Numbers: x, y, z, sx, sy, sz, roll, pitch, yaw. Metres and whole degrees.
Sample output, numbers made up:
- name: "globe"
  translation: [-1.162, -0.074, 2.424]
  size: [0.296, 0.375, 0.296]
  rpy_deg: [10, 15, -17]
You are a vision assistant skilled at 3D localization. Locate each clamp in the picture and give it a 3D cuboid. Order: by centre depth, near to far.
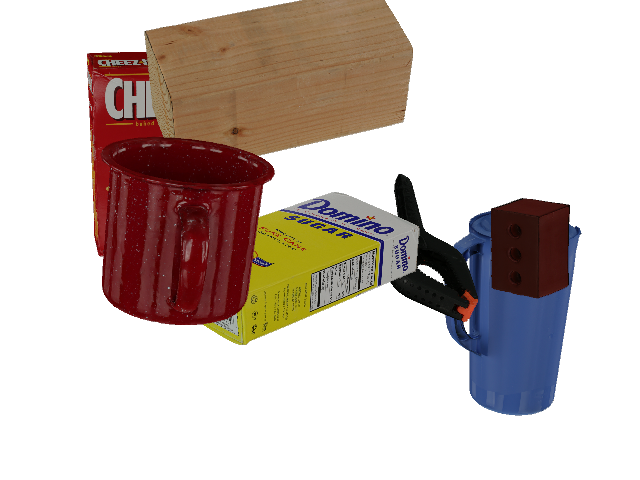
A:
- name: "clamp"
  translation: [0.085, 0.011, 1.161]
  size: [0.164, 0.036, 0.210]
  rpy_deg: [-15, 51, -32]

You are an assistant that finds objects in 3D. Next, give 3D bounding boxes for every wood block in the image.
- name: "wood block"
  translation: [-0.036, -0.138, 0.910]
  size: [0.206, 0.090, 0.091]
  rpy_deg: [-14, -37, -14]

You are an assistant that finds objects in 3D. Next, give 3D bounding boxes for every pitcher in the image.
- name: "pitcher"
  translation: [0.236, 0.091, 1.327]
  size: [0.149, 0.243, 0.144]
  rpy_deg: [7, 20, 16]

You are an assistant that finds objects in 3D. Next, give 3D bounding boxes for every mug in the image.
- name: "mug"
  translation: [-0.073, -0.001, 0.572]
  size: [0.093, 0.081, 0.117]
  rpy_deg: [3, 19, -16]

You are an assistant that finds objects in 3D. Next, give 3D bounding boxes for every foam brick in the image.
- name: "foam brick"
  translation: [0.188, 0.006, 0.955]
  size: [0.053, 0.078, 0.051]
  rpy_deg: [12, 22, 43]

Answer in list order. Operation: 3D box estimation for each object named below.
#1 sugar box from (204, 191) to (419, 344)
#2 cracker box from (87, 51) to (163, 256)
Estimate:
- name: "sugar box"
  translation: [-0.020, 0.014, 0.778]
  size: [0.175, 0.048, 0.093]
  rpy_deg: [-24, 36, -39]
- name: "cracker box"
  translation: [-0.168, -0.095, 1.168]
  size: [0.164, 0.214, 0.072]
  rpy_deg: [-4, 26, -16]
